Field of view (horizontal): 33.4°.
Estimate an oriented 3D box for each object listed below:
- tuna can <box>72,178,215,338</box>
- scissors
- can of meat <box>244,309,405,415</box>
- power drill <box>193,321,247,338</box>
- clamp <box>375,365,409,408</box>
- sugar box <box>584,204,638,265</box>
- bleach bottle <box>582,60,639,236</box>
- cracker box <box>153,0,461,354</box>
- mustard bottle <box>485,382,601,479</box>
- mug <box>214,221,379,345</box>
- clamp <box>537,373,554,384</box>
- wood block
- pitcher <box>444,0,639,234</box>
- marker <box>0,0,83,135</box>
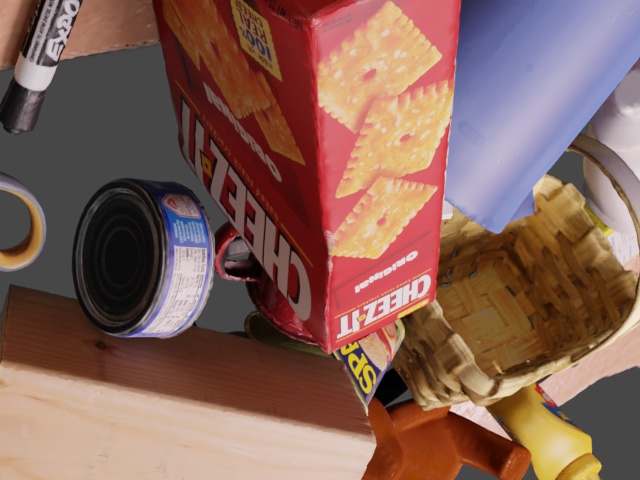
[{"bbox_3d":[-0.096,0.010,0.571,0.033,0.086,0.086,4,129,-46],"label":"tuna can"},{"bbox_3d":[-0.190,-0.032,0.487,0.096,0.016,0.201,-34,149,-7],"label":"scissors"},{"bbox_3d":[0.007,0.061,0.711,0.102,0.058,0.083,61,38,-22],"label":"can of meat"},{"bbox_3d":[-0.097,0.113,0.732,0.187,0.057,0.185,6,128,-49],"label":"power drill"},{"bbox_3d":[0.034,0.139,0.919,0.171,0.039,0.120,-40,150,10],"label":"clamp"},{"bbox_3d":[0.259,-0.011,0.951,0.176,0.048,0.093,-34,149,-1],"label":"sugar box"},{"bbox_3d":[0.230,-0.070,0.775,0.102,0.068,0.250,-46,160,8],"label":"bleach bottle"},{"bbox_3d":[-0.015,-0.074,0.470,0.072,0.164,0.214,-26,146,-17],"label":"cracker box"},{"bbox_3d":[0.182,0.154,0.942,0.058,0.192,0.096,-41,149,4],"label":"mustard bottle"},{"bbox_3d":[-0.004,0.001,0.605,0.117,0.093,0.082,-1,144,-13],"label":"mug"},{"bbox_3d":[0.250,0.100,1.092,0.210,0.036,0.164,-49,148,21],"label":"clamp"},{"bbox_3d":[-0.086,0.104,0.604,0.205,0.091,0.090,15,111,-19],"label":"wood block"},{"bbox_3d":[0.115,-0.138,0.573,0.243,0.145,0.149,-50,159,12],"label":"pitcher"},{"bbox_3d":[-0.118,-0.097,0.473,0.020,0.020,0.121,-4,135,-44],"label":"marker"}]
